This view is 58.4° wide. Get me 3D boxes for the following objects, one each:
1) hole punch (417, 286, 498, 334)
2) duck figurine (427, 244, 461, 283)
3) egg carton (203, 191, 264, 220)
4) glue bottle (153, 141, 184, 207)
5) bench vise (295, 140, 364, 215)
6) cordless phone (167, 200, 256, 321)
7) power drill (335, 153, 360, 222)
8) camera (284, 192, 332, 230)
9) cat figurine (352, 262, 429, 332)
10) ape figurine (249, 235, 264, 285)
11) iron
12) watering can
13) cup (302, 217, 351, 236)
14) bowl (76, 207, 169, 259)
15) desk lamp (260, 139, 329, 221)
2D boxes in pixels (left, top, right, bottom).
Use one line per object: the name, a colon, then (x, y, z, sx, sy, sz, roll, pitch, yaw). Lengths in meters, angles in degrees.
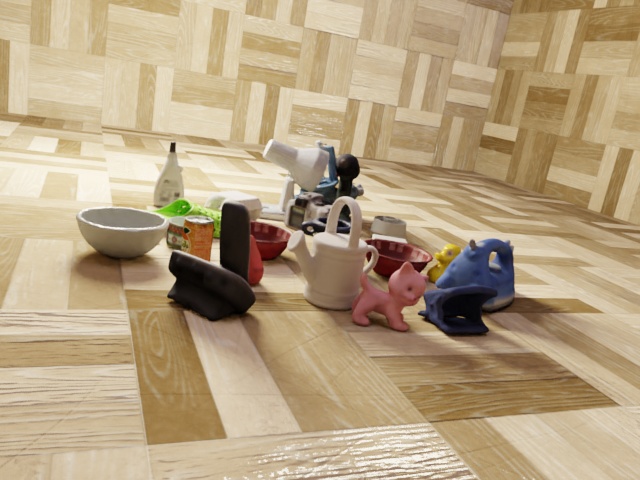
hole punch: (0.244, 0.110, 1.022, 0.109, 0.091, 0.100, 3, 16, -25)
duck figurine: (0.293, 0.052, 1.281, 0.105, 0.086, 0.077, 2, 17, -27)
egg carton: (-0.223, -0.083, 1.480, 0.107, 0.069, 0.151, 17, 16, 25)
glue bottle: (-0.389, -0.172, 1.496, 0.078, 0.173, 0.037, 4, 16, -22)
bench vise: (0.030, -0.187, 1.736, 0.208, 0.220, 0.121, 0, 18, -34)
cordless phone: (-0.167, 0.019, 0.908, 0.147, 0.185, 0.094, 17, 17, 26)
power drill: (0.069, -0.147, 1.637, 0.075, 0.208, 0.230, 12, 15, 7)
camera: (-0.001, -0.073, 1.526, 0.142, 0.101, 0.137, 20, 18, 33)
cat figurine: (0.124, 0.087, 0.975, 0.128, 0.118, 0.067, 8, 15, -6)
ape figurine: (-0.138, 0.033, 1.058, 0.075, 0.092, 0.078, 20, 18, 34)
iron: (0.355, 0.056, 1.197, 0.118, 0.141, 0.259, 22, 19, 39)
watering can: (0.028, 0.019, 1.019, 0.100, 0.194, 0.173, 22, 19, 38)
cup: (0.012, 0.004, 1.256, 0.118, 0.095, 0.091, 4, 16, -20)
bowl: (-0.375, -0.008, 1.089, 0.167, 0.075, 0.167, 9, 15, -2)
desk lamp: (-0.089, -0.164, 1.588, 0.203, 0.213, 0.117, 6, 15, -13)
